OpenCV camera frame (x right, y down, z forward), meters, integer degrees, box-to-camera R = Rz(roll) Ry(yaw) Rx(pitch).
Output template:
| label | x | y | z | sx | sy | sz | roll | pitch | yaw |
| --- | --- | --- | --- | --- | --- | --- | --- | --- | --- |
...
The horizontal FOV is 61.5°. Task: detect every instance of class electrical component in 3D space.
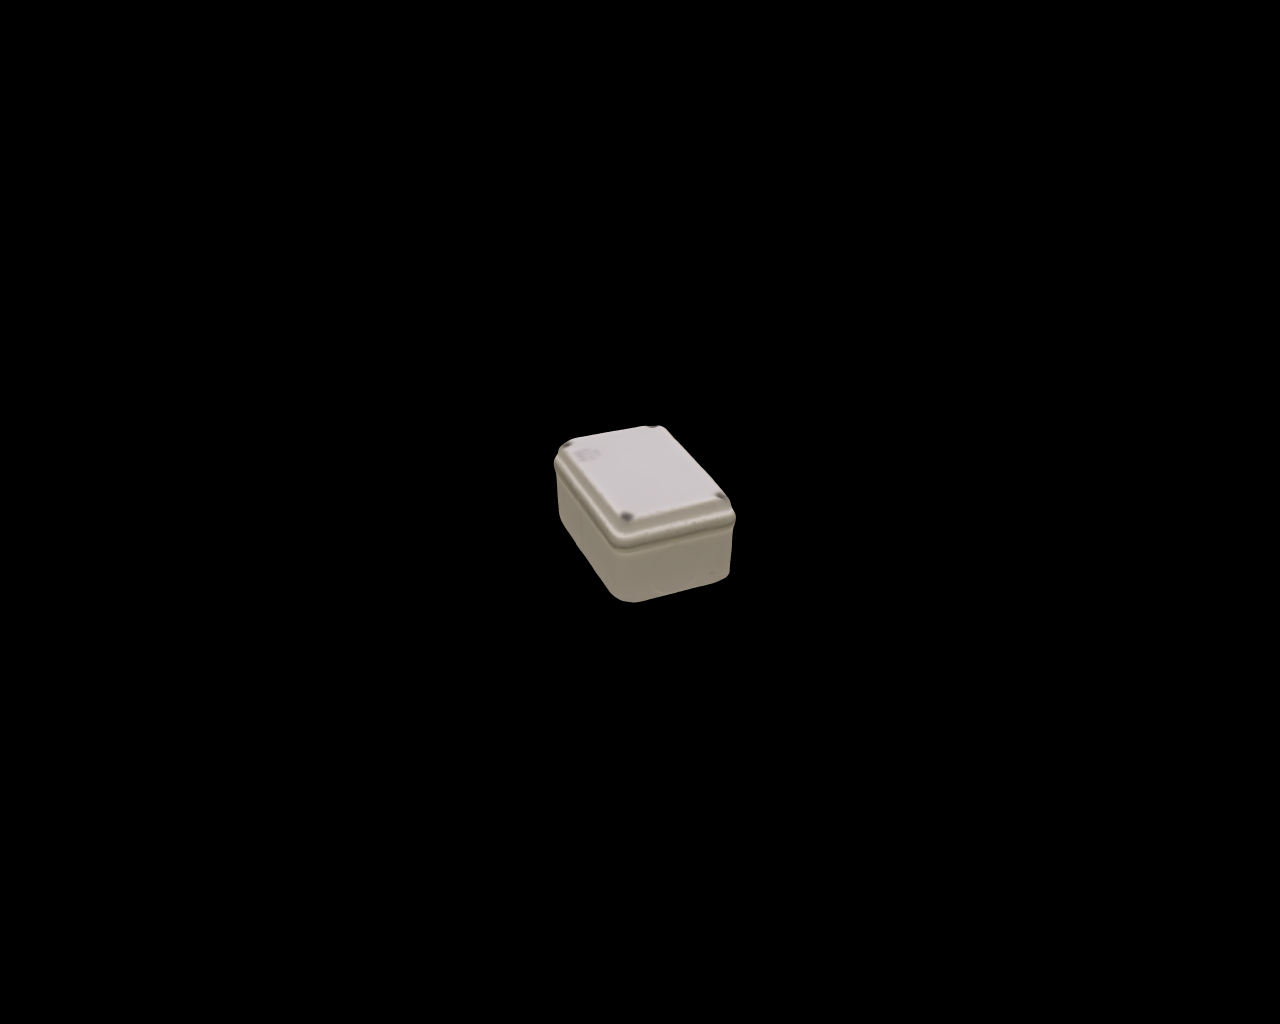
| label | x | y | z | sx | sy | sz | roll | pitch | yaw |
| --- | --- | --- | --- | --- | --- | --- | --- | --- | --- |
| electrical component | 0.001 | -0.003 | 0.650 | 0.078 | 0.057 | 0.113 | -12 | 33 | -19 |
